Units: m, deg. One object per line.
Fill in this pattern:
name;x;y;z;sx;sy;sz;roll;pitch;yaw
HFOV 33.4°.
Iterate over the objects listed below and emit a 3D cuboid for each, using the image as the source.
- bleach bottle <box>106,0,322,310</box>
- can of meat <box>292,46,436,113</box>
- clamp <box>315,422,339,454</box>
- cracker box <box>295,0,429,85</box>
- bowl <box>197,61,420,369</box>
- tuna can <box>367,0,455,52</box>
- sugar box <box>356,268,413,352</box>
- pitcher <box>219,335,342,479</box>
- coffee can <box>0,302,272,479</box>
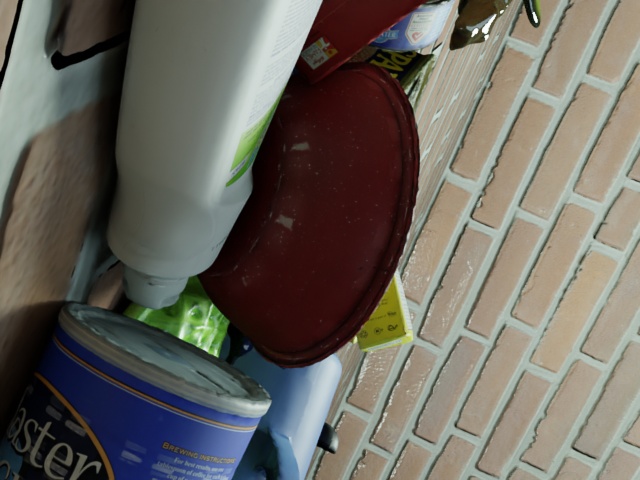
bleach bottle;-0.044;-0.067;0.427;0.102;0.068;0.251;-53;169;-54
can of meat;0.013;-0.092;0.636;0.102;0.084;0.057;-53;166;-57
clamp;-0.042;0.141;0.867;0.039;0.120;0.171;53;18;-37
cracker box;0.064;-0.190;0.503;0.164;0.072;0.213;-29;-157;48
bowl;-0.022;-0.020;0.532;0.162;0.055;0.162;-29;-126;48
tuna can;0.035;-0.145;0.610;0.086;0.086;0.034;-56;170;-48
sugar box;0.033;0.000;0.857;0.093;0.048;0.176;52;22;-80
pitcher;-0.070;0.173;0.739;0.145;0.149;0.242;67;45;-65
coffee can;-0.097;0.112;0.479;0.140;0.103;0.102;-64;172;0
